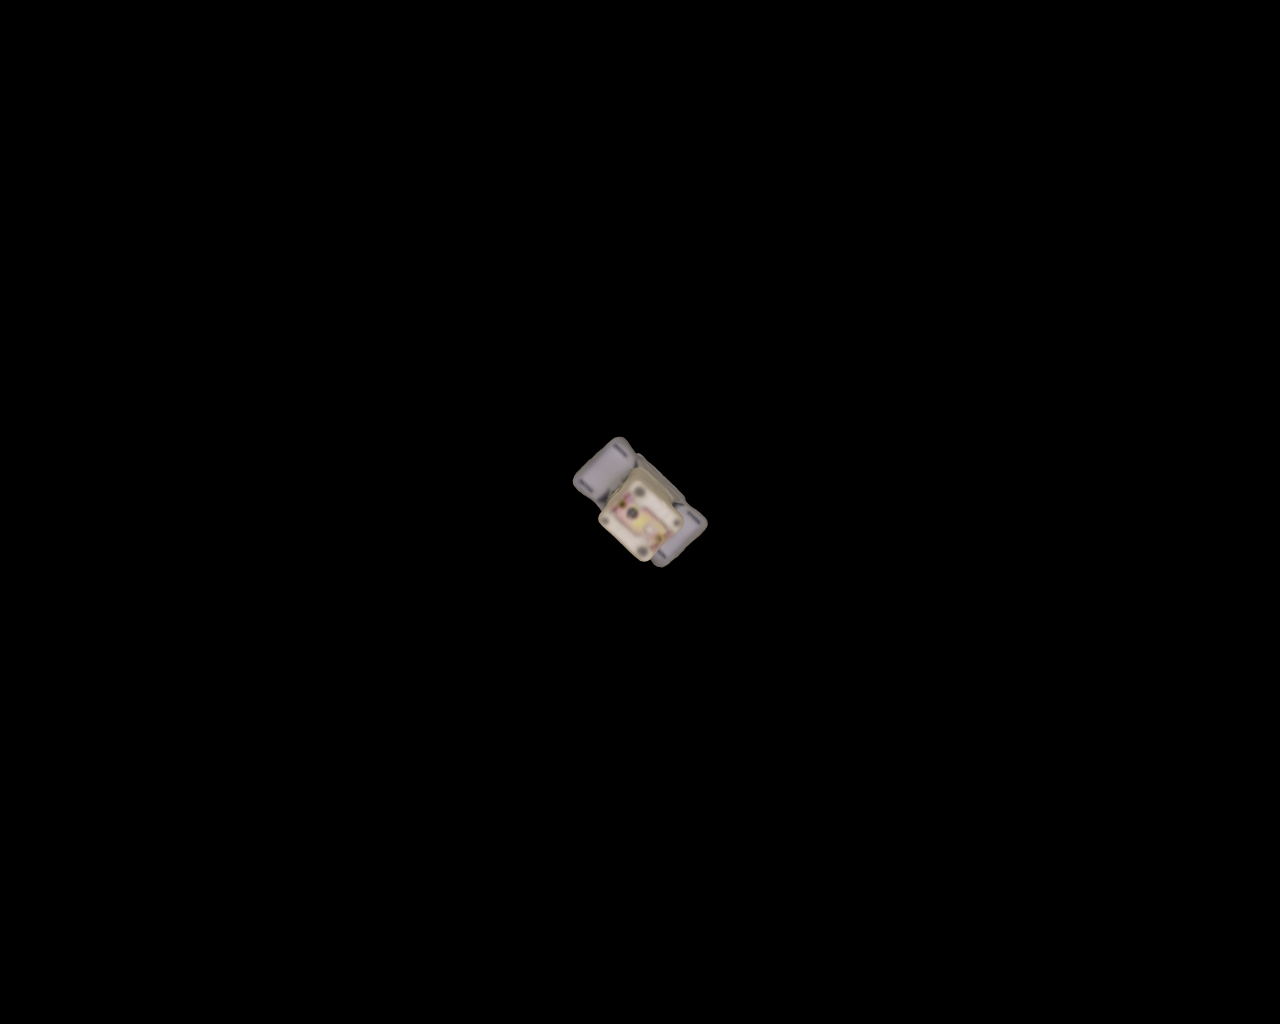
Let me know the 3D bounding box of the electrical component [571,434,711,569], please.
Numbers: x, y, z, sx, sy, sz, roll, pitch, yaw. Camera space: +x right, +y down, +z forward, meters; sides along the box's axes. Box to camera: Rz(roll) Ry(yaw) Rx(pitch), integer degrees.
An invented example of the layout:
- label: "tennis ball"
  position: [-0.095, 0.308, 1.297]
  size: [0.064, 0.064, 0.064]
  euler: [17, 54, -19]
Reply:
- label: "electrical component"
  position: [0.001, -0.003, 0.650]
  size: [0.081, 0.042, 0.064]
  euler: [43, 12, -11]
